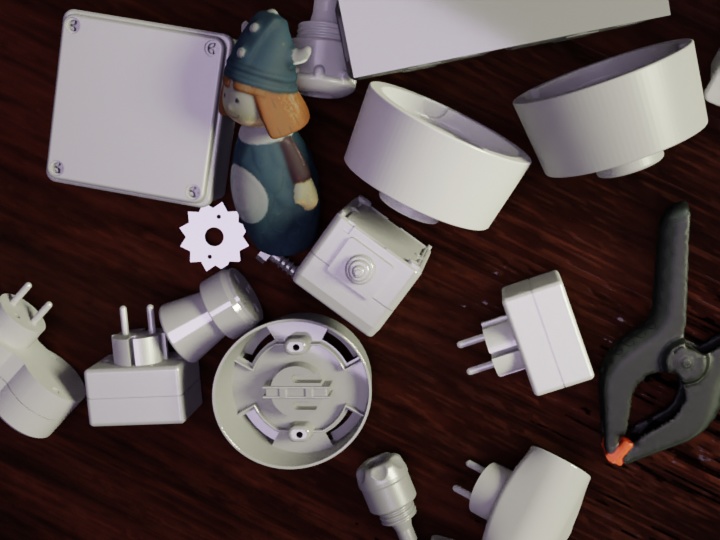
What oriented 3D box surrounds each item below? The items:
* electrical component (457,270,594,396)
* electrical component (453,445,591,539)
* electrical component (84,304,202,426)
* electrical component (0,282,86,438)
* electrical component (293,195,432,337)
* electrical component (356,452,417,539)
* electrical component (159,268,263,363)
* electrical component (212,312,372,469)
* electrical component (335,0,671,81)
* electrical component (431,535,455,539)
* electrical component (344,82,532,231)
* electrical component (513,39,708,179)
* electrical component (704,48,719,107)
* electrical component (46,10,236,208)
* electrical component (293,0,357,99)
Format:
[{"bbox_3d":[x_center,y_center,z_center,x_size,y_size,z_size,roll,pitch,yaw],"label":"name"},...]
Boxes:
[{"bbox_3d":[0.102,0.045,0.691,0.077,0.047,0.065,-19,96,10],"label":"electrical component"},{"bbox_3d":[0.099,0.152,0.706,0.079,0.044,0.077,24,79,30],"label":"electrical component"},{"bbox_3d":[-0.147,0.061,0.723,0.066,0.047,0.076,-3,98,8],"label":"electrical component"},{"bbox_3d":[-0.239,0.041,0.729,0.138,0.052,0.073,43,101,-2],"label":"electrical component"},{"bbox_3d":[0.000,0.000,0.671,0.062,0.096,0.061,36,104,0],"label":"electrical component"},{"bbox_3d":[0.022,0.156,0.724,0.035,0.035,0.061,-21,98,10],"label":"electrical component"},{"bbox_3d":[-0.098,0.029,0.714,0.055,0.045,0.045,-30,94,10],"label":"electrical component"},{"bbox_3d":[-0.041,0.077,0.704,0.099,0.064,0.099,1,99,7],"label":"electrical component"},{"bbox_3d":[0.076,-0.182,0.638,0.186,0.060,0.105,-12,97,-2],"label":"electrical component"},{"bbox_3d":[0.083,0.223,0.719,0.089,0.050,0.055,15,100,4],"label":"electrical component"},{"bbox_3d":[0.042,-0.063,0.653,0.108,0.108,0.060,27,107,2],"label":"electrical component"},{"bbox_3d":[0.151,-0.089,0.636,0.108,0.108,0.060,-19,102,9],"label":"electrical component"},{"bbox_3d":[0.262,-0.130,0.628,0.100,0.048,0.099,23,128,3],"label":"electrical component"},{"bbox_3d":[-0.137,-0.103,0.691,0.109,0.056,0.108,10,100,5],"label":"electrical component"},{"bbox_3d":[-0.024,-0.141,0.679,0.048,0.048,0.062,7,91,6],"label":"electrical component"}]
